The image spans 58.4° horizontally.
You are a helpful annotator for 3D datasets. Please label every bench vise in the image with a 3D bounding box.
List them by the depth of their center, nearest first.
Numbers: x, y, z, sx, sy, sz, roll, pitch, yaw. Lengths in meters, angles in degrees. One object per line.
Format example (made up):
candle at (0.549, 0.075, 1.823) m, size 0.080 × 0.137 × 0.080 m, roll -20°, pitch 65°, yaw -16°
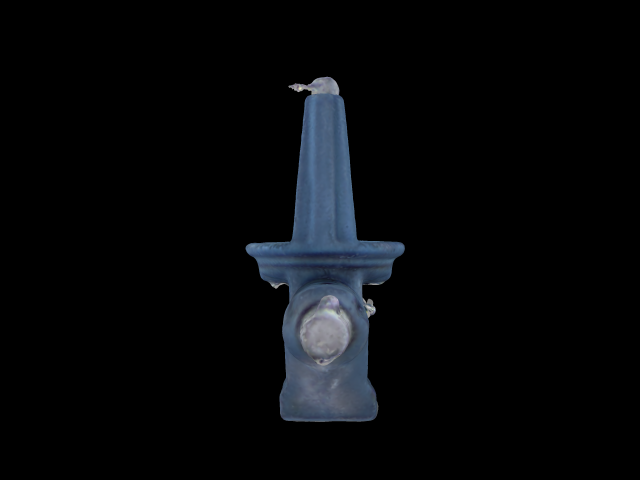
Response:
bench vise at (0.015, 0.000, 0.403) m, size 0.122 × 0.220 × 0.207 m, roll -5°, pitch 18°, yaw -17°
